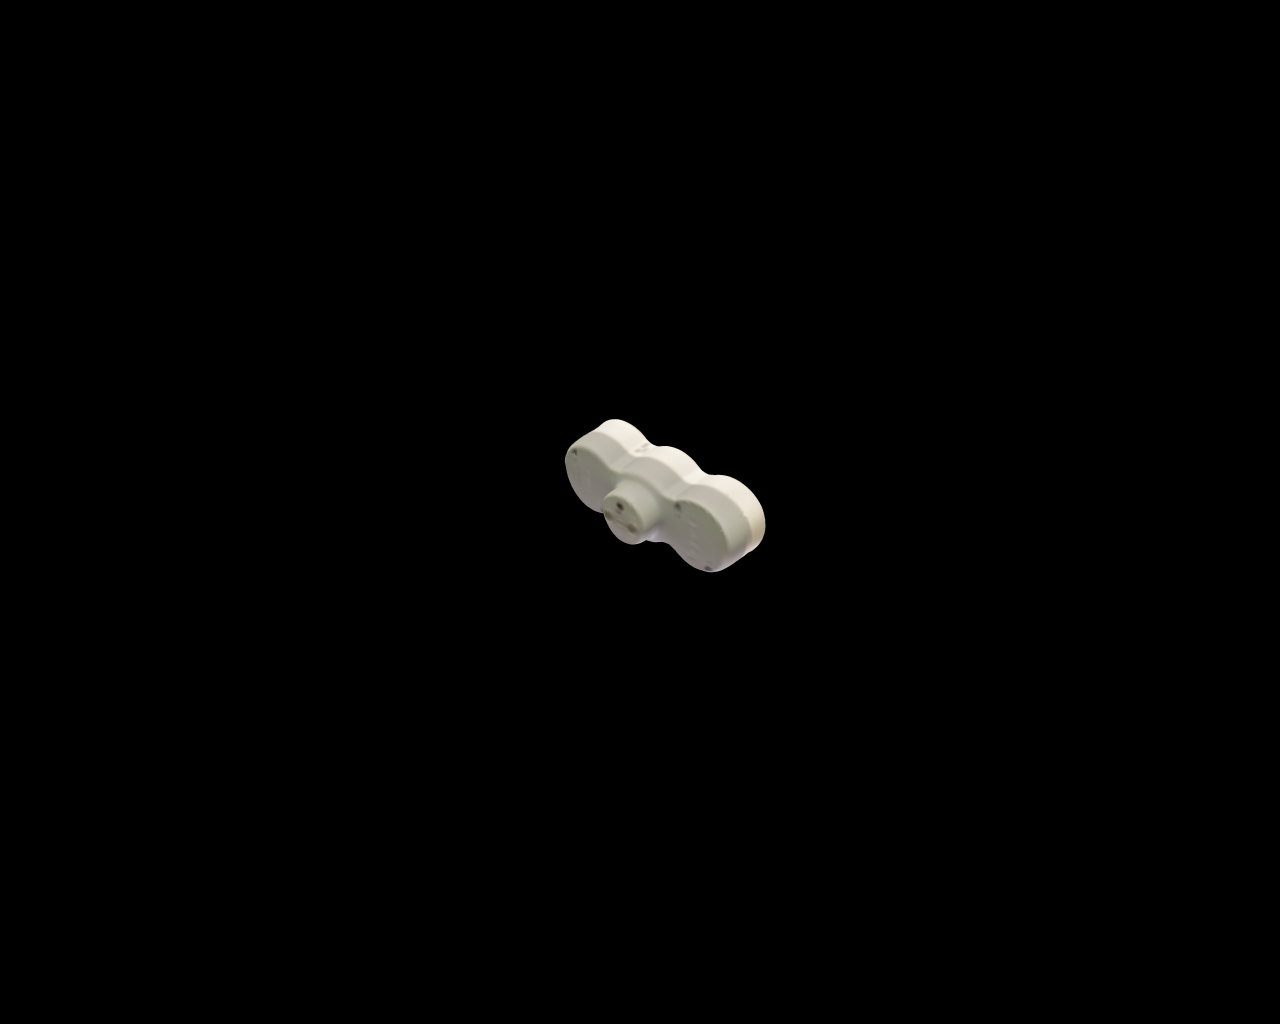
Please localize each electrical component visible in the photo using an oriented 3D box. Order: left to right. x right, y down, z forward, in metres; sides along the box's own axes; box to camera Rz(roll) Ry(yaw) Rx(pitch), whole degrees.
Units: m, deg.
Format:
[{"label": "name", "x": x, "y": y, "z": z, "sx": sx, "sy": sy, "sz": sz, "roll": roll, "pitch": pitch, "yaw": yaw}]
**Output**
[{"label": "electrical component", "x": 0.001, "y": -0.003, "z": 0.650, "sx": 0.138, "sy": 0.052, "sz": 0.074, "roll": 30, "pitch": 46, "yaw": 33}]
